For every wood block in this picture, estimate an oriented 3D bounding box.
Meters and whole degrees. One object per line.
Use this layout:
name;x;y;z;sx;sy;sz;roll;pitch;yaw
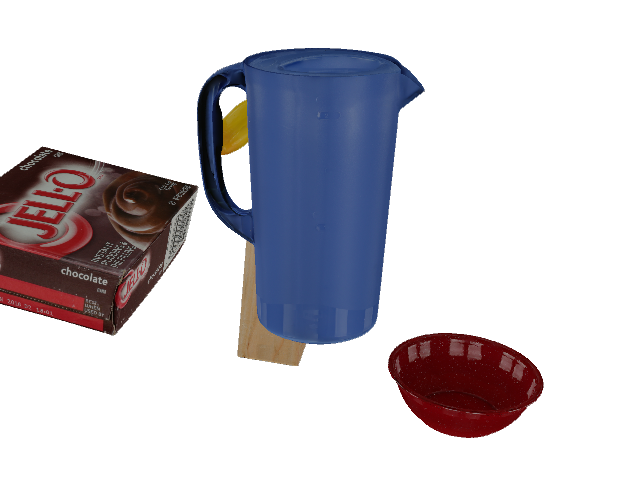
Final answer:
wood block;-0.057;0.057;1.478;0.090;0.206;0.090;8;21;5

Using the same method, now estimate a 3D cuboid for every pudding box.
pudding box;-0.120;-0.004;0.522;0.090;0.039;0.113;15;23;6

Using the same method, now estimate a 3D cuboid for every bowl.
bowl;0.149;0.159;1.120;0.162;0.055;0.162;4;24;-2

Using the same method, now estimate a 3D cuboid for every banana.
banana;-0.037;-0.128;1.103;0.197;0.037;0.070;-11;51;-37

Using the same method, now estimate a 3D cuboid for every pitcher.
pitcher;-0.011;-0.040;0.915;0.144;0.243;0.149;-14;25;-38
